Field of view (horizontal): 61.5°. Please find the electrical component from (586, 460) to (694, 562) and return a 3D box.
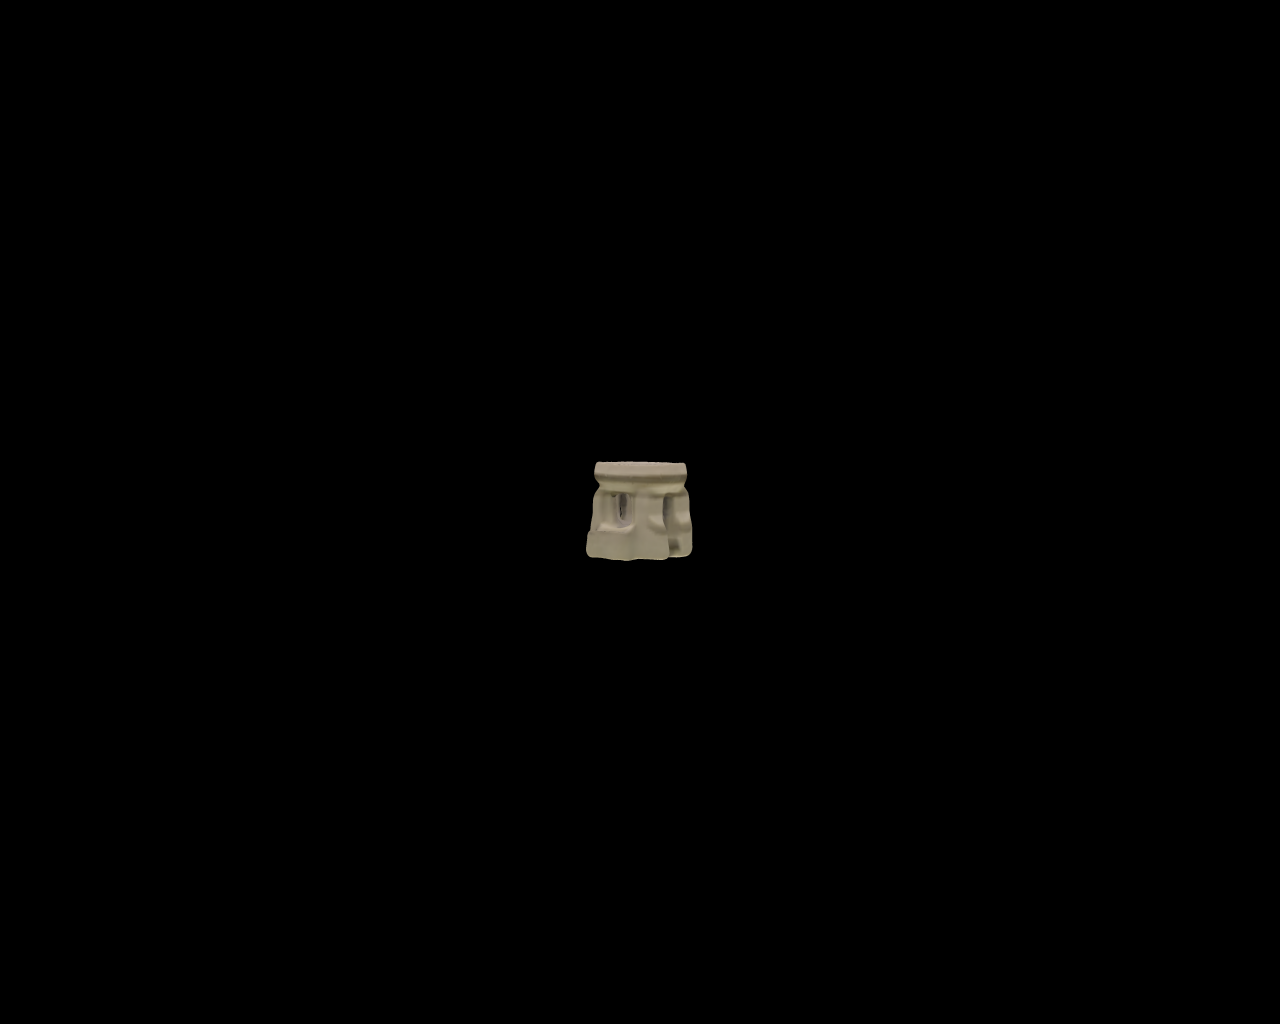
[{"bbox_3d":[0.001,-0.003,0.650,0.058,0.057,0.078,4,6,39],"label":"electrical component"}]
